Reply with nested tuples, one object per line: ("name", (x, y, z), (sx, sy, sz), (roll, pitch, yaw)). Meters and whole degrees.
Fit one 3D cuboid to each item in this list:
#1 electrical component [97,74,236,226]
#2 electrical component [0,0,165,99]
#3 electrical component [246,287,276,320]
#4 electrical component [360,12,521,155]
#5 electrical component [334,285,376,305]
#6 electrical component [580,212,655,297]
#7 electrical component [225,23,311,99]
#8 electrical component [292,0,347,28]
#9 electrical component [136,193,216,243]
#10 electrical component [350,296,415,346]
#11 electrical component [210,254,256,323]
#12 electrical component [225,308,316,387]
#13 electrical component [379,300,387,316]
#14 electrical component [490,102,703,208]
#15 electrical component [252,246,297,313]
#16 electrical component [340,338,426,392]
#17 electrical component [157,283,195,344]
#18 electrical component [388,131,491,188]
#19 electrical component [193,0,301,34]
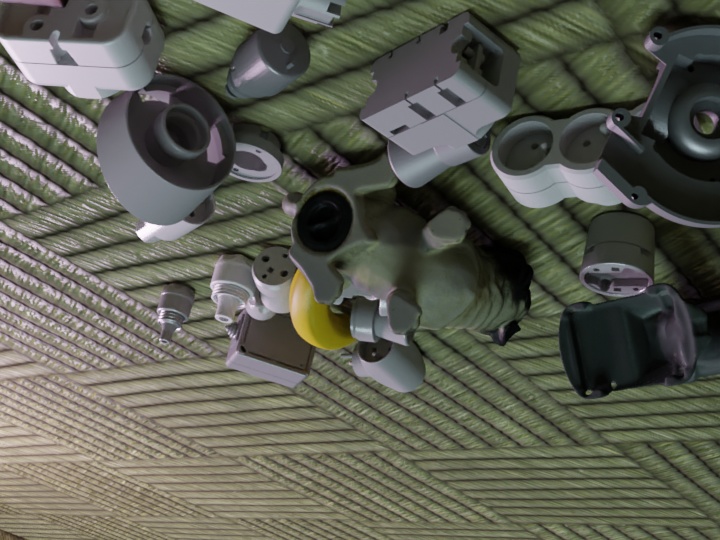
("electrical component", (-0.140, -0.088, 0.772), (0.099, 0.099, 0.064), (29, 144, -30))
("electrical component", (-0.181, -0.152, 0.707), (0.095, 0.053, 0.059), (6, 154, 14))
("electrical component", (-0.098, 0.034, 1.074), (0.035, 0.035, 0.061), (16, 157, -8))
("electrical component", (0.053, -0.114, 0.682), (0.056, 0.050, 0.089), (30, 150, -32))
("electrical component", (0.000, 0.000, 0.933), (0.055, 0.066, 0.048), (10, -170, -34))
("electrical component", (0.199, -0.012, 0.825), (0.055, 0.047, 0.055), (10, 154, 5))
("electrical component", (-0.066, -0.133, 0.709), (0.040, 0.040, 0.078), (27, 151, -27))
("electrical component", (-0.033, -0.166, 0.630), (0.046, 0.040, 0.040), (16, 155, -20))
("electrical component", (-0.162, -0.048, 0.924), (0.043, 0.043, 0.081), (27, 151, -28))
("electrical component", (0.023, 0.048, 1.034), (0.055, 0.045, 0.045), (5, 153, 16))
("electrical component", (-0.122, 0.019, 1.021), (0.043, 0.062, 0.043), (10, 154, 5))
("electrical component", (-0.099, 0.078, 1.132), (0.096, 0.061, 0.061), (20, 153, -14))
("electrical component", (0.048, 0.024, 0.972), (0.055, 0.045, 0.045), (9, 154, 8))
("electrical component", (0.165, -0.068, 0.722), (0.138, 0.052, 0.074), (-3, 150, 31))
("electrical component", (-0.075, 0.009, 0.999), (0.045, 0.045, 0.055), (8, 154, 10))
("electrical component", (0.018, 0.094, 1.132), (0.079, 0.043, 0.077), (-3, 150, 30))
("electrical component", (-0.194, 0.046, 1.110), (0.035, 0.061, 0.035), (10, 154, 5))
("electrical component", (0.057, -0.087, 0.747), (0.065, 0.044, 0.044), (-18, 141, 40))
("electrical component", (-0.067, -0.187, 0.520), (0.109, 0.108, 0.056), (20, 156, -15))
